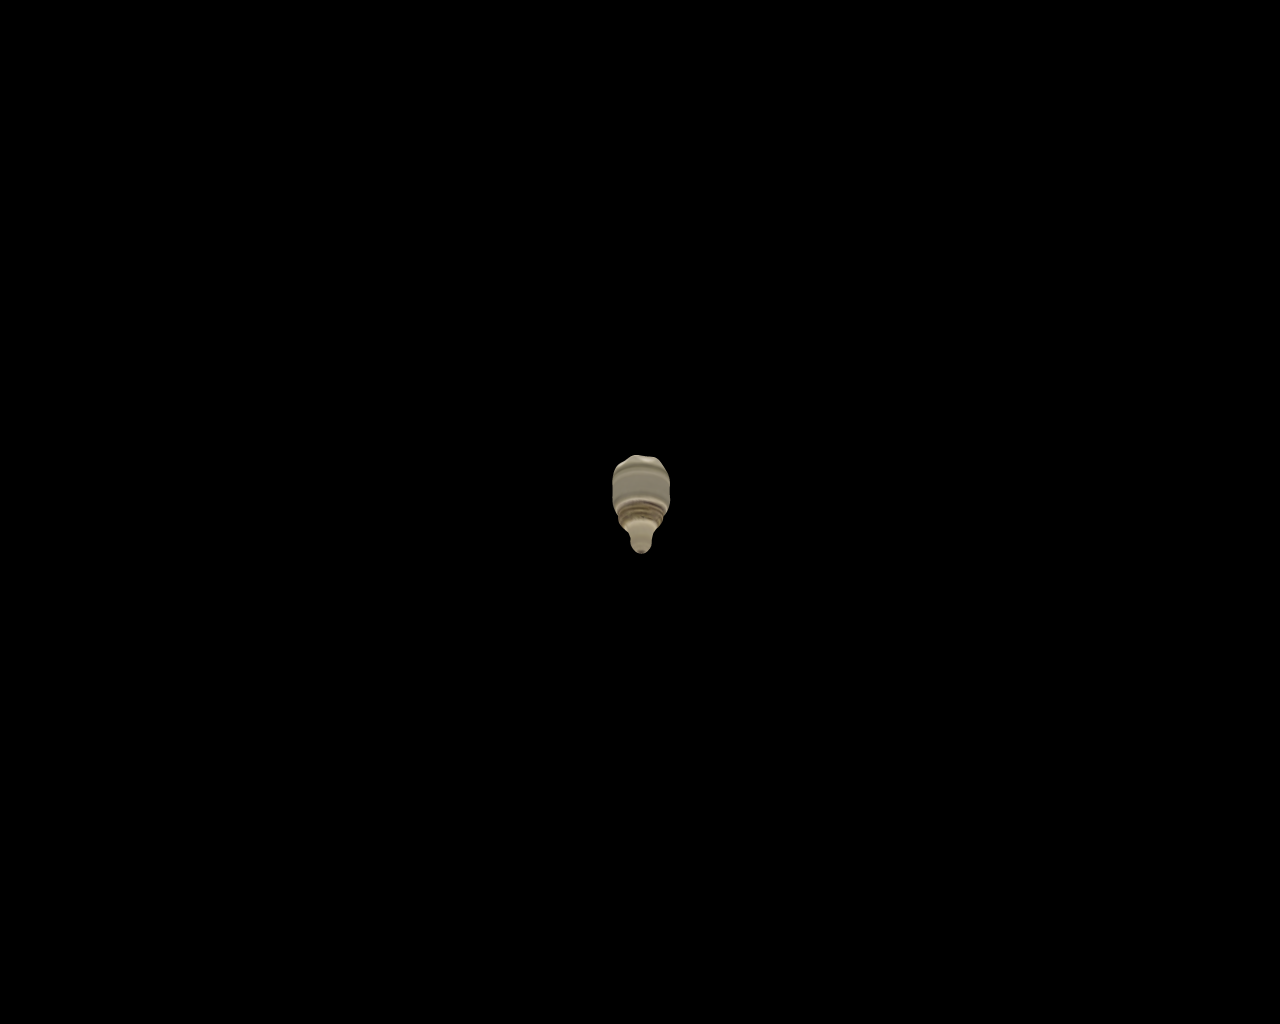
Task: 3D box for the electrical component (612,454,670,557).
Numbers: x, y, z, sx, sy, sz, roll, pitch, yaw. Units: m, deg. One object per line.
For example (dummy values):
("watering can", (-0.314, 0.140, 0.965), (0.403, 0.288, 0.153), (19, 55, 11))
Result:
("electrical component", (0.001, -0.003, 0.650), (0.035, 0.061, 0.035), (0, -29, 0))
